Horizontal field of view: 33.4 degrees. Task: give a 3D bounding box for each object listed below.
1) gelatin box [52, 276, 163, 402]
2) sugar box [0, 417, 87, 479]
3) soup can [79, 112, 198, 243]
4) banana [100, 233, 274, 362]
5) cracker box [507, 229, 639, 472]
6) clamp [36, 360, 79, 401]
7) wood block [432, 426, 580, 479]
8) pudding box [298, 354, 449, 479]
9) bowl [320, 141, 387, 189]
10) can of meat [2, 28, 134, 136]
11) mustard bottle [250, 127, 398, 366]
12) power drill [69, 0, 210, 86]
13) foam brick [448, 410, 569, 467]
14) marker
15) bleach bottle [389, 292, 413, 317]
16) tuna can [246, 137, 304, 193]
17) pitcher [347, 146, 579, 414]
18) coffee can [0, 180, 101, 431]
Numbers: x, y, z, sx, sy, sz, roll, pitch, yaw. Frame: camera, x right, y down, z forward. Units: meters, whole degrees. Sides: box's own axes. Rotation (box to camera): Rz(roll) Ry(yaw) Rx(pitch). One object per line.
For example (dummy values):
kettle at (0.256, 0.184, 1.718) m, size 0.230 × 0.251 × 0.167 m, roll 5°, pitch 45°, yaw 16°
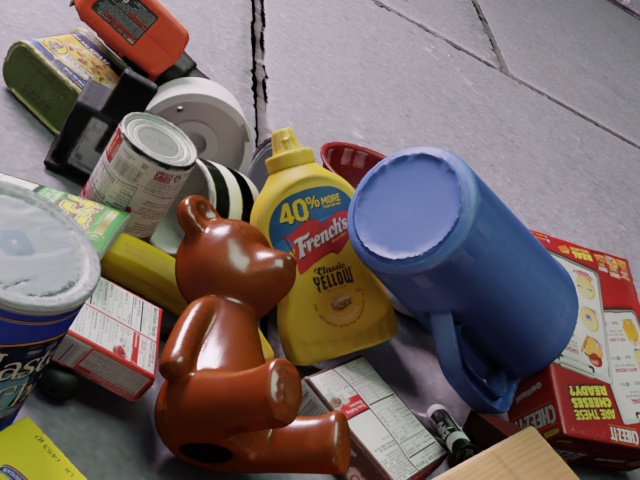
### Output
gelatin box at (-0.151, 0.059, 0.720) m, size 0.089 × 0.030 × 0.073 m, roll 33°, pitch 27°, yaw -25°
sugar box at (-0.189, 0.169, 0.553) m, size 0.093 × 0.048 × 0.176 m, roll 43°, pitch 28°, yaw 8°
soup can at (-0.150, -0.042, 0.852) m, size 0.068 × 0.102 × 0.068 m, roll 26°, pitch 30°, yaw -17°
banana at (-0.122, 0.039, 0.828) m, size 0.197 × 0.037 × 0.069 m, roll 30°, pitch 26°, yaw -19°
cracker box at (0.246, 0.107, 1.036) m, size 0.163 × 0.072 × 0.213 m, roll 15°, pitch 55°, yaw -33°
clamp at (-0.223, 0.040, 0.719) m, size 0.171 × 0.039 × 0.120 m, roll 25°, pitch 25°, yaw -24°
wood block at (0.089, 0.213, 0.707) m, size 0.205 × 0.090 × 0.091 m, roll -15°, pitch 55°, yaw -42°
pudding box at (0.036, 0.149, 0.837) m, size 0.113 × 0.039 × 0.089 m, roll 49°, pitch 28°, yaw 18°
bowl at (0.061, -0.038, 1.112) m, size 0.162 × 0.055 × 0.162 m, roll 24°, pitch 22°, yaw -11°
can of meat at (-0.225, -0.143, 0.969) m, size 0.102 × 0.058 × 0.083 m, roll 42°, pitch 31°, yaw 12°
mustard bottle at (-0.006, 0.001, 0.881) m, size 0.096 × 0.058 × 0.191 m, roll -16°, pitch 89°, yaw -17°
power drill at (-0.163, -0.185, 1.027) m, size 0.184 × 0.057 × 0.188 m, roll 40°, pitch -4°, yaw -5°
foam brick at (0.152, 0.182, 0.871) m, size 0.051 × 0.053 × 0.078 m, roll 21°, pitch 4°, yaw -27°
marker at (0.106, 0.157, 0.856) m, size 0.020 × 0.020 × 0.121 m, roll 32°, pitch 3°, yaw -8°
bleach bottle at (0.140, 0.034, 1.100) m, size 0.250 × 0.068 × 0.103 m, roll -5°, pitch 46°, yaw -47°
tuna can at (-0.042, -0.053, 1.004) m, size 0.033 × 0.086 × 0.086 m, roll 21°, pitch 32°, yaw -30°
pitcher at (0.119, 0.032, 0.882) m, size 0.149 × 0.145 × 0.242 m, roll 48°, pitch 5°, yaw 37°
coffee can at (-0.203, 0.049, 0.617) m, size 0.102 × 0.140 × 0.103 m, roll 27°, pitch 30°, yaw -17°
